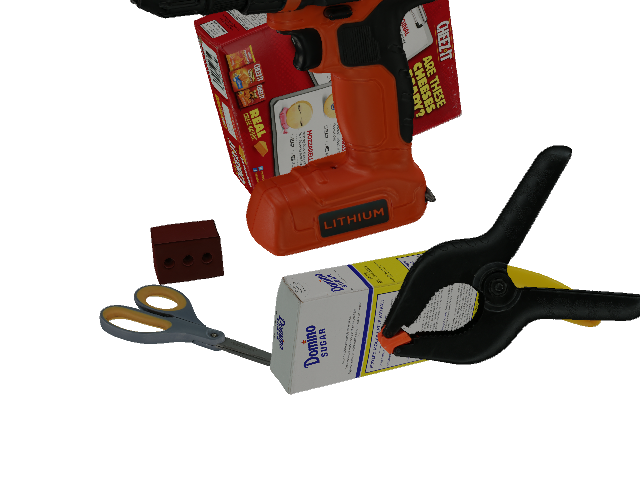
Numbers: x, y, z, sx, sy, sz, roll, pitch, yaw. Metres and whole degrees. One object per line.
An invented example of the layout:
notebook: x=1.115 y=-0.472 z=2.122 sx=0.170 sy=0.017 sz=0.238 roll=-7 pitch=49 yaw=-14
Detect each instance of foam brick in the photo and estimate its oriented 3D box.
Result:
foam brick: x=-0.156 y=0.013 z=1.239 sx=0.078 sy=0.053 sz=0.051 roll=-8 pitch=27 yaw=-9

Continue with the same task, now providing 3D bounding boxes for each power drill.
power drill: x=-0.007 y=-0.086 z=0.569 sx=0.184 sy=0.188 sz=0.057 roll=-13 pitch=36 yaw=-17

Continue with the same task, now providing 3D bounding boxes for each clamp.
clamp: x=0.121 y=0.034 z=0.677 sx=0.171 sy=0.120 sz=0.039 roll=-37 pitch=-6 yaw=4

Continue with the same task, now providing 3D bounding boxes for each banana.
banana: x=0.190 y=0.053 z=1.106 sx=0.198 sy=0.037 sz=0.069 roll=8 pitch=40 yaw=12

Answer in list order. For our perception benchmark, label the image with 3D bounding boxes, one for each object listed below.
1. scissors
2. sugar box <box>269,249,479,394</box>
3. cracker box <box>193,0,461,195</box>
scissors: x=-0.102 y=0.080 z=0.987 sx=0.202 sy=0.016 sz=0.096 roll=10 pitch=29 yaw=4
sugar box: x=0.047 y=0.062 z=0.880 sx=0.176 sy=0.093 sz=0.048 roll=-7 pitch=33 yaw=-25
cracker box: x=0.010 y=-0.151 z=0.941 sx=0.213 sy=0.164 sz=0.072 roll=-25 pitch=41 yaw=-14
